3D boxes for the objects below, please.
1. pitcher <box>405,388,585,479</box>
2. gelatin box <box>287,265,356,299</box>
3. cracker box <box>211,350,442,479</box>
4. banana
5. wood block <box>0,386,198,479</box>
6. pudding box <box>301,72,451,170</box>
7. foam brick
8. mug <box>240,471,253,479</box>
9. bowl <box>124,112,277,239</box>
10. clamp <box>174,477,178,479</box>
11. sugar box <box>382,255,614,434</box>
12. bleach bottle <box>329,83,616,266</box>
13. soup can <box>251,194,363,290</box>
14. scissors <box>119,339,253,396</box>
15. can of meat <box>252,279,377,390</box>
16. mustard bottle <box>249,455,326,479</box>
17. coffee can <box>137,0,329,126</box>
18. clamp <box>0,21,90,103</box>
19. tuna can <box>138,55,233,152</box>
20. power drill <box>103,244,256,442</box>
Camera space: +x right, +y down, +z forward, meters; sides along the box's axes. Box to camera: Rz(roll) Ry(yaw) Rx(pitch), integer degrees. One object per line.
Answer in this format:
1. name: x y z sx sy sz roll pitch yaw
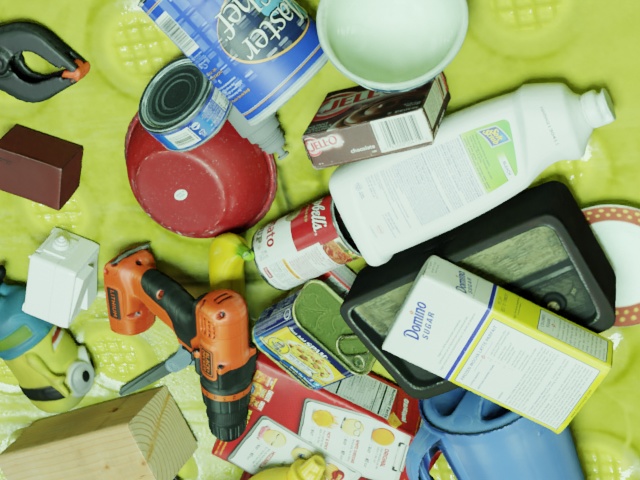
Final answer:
1. pitcher: 0.190 0.235 1.065 0.149 0.145 0.243 -13 120 23
2. gelatin box: 0.020 0.068 1.079 0.089 0.030 0.073 41 126 -12
3. cracker box: 0.010 0.207 1.149 0.213 0.072 0.164 26 127 0
4. banana: -0.090 0.053 1.073 0.037 0.070 0.198 -10 142 -11
5. wood block: -0.262 0.249 1.248 0.206 0.090 0.090 -18 105 28
6. pudding box: 0.049 -0.106 0.919 0.114 0.090 0.039 -9 120 23
7. foam brick: -0.285 -0.074 1.077 0.078 0.051 0.053 20 125 6
8. mug: -0.052 0.305 1.225 0.093 0.081 0.117 -13 117 25
9. bowl: -0.125 -0.059 1.031 0.162 0.055 0.162 9 125 13
10. clamp: -0.133 0.349 1.288 0.165 0.036 0.210 28 154 46
11. sugar box: 0.153 0.091 0.925 0.176 0.048 0.093 28 125 3
12. bleach bottle: 0.137 -0.064 0.932 0.251 0.068 0.102 -21 106 27
13. soup can: -0.007 0.001 1.021 0.102 0.068 0.068 -24 112 31
14. scissors: -0.164 0.120 1.184 0.202 0.016 0.096 -14 115 25
15. can of meat: -0.005 0.097 1.042 0.102 0.057 0.084 42 141 -14
16. mustard bottle: -0.049 0.298 1.135 0.096 0.058 0.192 31 115 -8
17. coffee can: -0.069 -0.181 0.901 0.103 0.102 0.140 -35 105 33
18. clamp: -0.309 -0.167 1.032 0.171 0.039 0.120 20 127 6
19. tuna can: -0.122 -0.124 0.964 0.086 0.086 0.033 -16 145 27
20. power drill: -0.141 0.101 1.092 0.188 0.057 0.184 29 132 33
